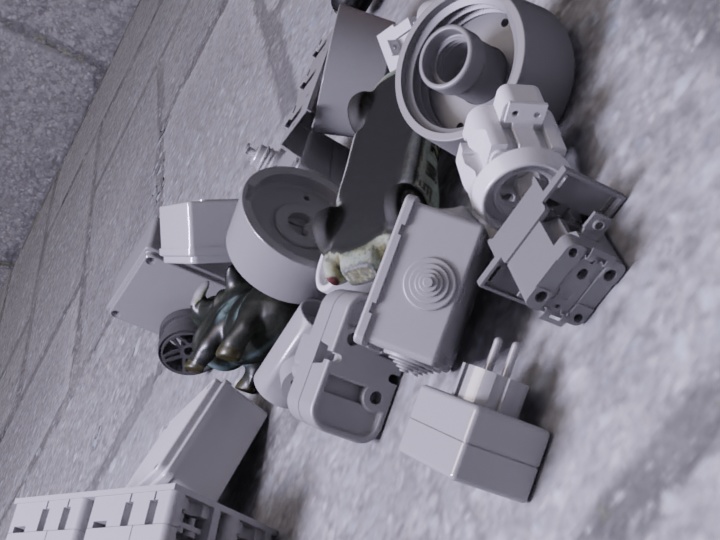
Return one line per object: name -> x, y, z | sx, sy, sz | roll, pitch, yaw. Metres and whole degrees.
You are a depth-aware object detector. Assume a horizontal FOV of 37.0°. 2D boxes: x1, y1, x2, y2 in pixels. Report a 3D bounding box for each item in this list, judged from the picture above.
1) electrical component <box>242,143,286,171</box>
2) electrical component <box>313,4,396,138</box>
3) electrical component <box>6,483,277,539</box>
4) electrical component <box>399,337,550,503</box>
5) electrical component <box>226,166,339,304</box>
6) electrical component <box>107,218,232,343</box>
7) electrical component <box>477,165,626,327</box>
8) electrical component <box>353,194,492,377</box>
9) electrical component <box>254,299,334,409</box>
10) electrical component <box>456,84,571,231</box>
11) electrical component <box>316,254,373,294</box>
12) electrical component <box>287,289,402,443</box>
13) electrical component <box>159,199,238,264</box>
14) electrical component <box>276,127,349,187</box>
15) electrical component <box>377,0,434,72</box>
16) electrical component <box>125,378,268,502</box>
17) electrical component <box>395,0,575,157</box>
electrical component -> -0.072, -0.093, 0.993 | 0.040, 0.078, 0.040 | -58, 9, 15
electrical component -> 0.001, -0.160, 0.893 | 0.108, 0.060, 0.108 | -168, 90, -88
electrical component -> -0.171, 0.212, 0.807 | 0.186, 0.105, 0.060 | -13, 54, 37
electrical component -> 0.065, 0.073, 0.566 | 0.066, 0.047, 0.076 | 10, 79, 67
electrical component -> -0.053, -0.022, 0.846 | 0.108, 0.108, 0.060 | -91, 26, -44
electrical component -> -0.187, 0.015, 1.102 | 0.108, 0.109, 0.056 | -49, 26, 38
electrical component -> 0.103, -0.008, 0.563 | 0.081, 0.042, 0.063 | -56, 27, 26
electrical component -> 0.041, 0.012, 0.629 | 0.100, 0.048, 0.099 | 38, -108, -76
electrical component -> -0.043, 0.075, 0.810 | 0.077, 0.043, 0.079 | -56, 25, 26
electrical component -> 0.089, -0.058, 0.616 | 0.057, 0.058, 0.078 | -100, 16, -47
electrical component -> 0.000, 0.000, 0.778 | 0.055, 0.047, 0.055 | -48, 29, 39
electrical component -> -0.008, 0.063, 0.730 | 0.059, 0.054, 0.095 | 6, 74, 67
electrical component -> -0.121, -0.036, 0.992 | 0.109, 0.109, 0.056 | -178, 85, -66
electrical component -> -0.041, -0.077, 0.931 | 0.061, 0.061, 0.096 | -53, 18, 27
electrical component -> 0.051, -0.175, 0.818 | 0.055, 0.066, 0.048 | -25, 83, 48
electrical component -> -0.142, 0.161, 0.896 | 0.109, 0.056, 0.108 | -43, 12, 45
electrical component -> 0.070, -0.123, 0.665 | 0.108, 0.060, 0.108 | -11, 74, 40
